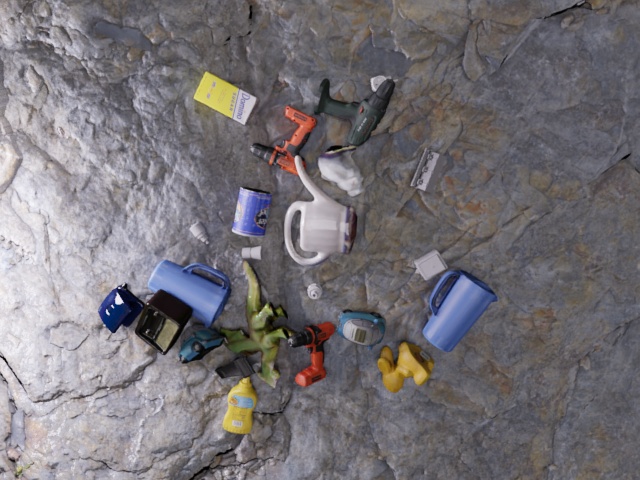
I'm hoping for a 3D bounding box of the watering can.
[{"bbox_3d":[0.005,-0.080,1.583,0.224,0.105,0.343,5,105,1],"label":"watering can"}]

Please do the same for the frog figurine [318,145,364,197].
[{"bbox_3d":[0.064,-0.202,1.568,0.137,0.124,0.157,-1,111,36],"label":"frog figurine"}]

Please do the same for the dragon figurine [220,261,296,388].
[{"bbox_3d":[-0.220,0.285,1.654,0.241,0.123,0.409,-28,95,14],"label":"dragon figurine"}]
